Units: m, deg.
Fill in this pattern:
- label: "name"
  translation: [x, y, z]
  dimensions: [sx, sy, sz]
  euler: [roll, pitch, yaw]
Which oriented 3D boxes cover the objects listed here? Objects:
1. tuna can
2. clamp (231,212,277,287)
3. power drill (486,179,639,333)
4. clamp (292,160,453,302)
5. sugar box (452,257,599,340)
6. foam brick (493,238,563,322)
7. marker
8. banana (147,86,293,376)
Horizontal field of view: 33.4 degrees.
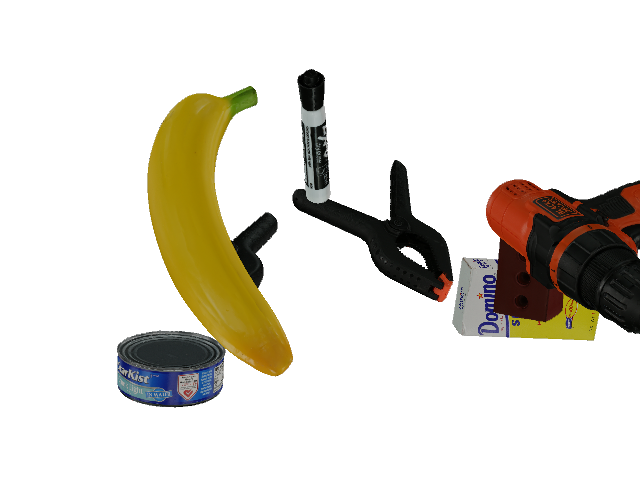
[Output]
- label: "tuna can"
  translation: [-0.120, 0.102, 0.853]
  dimensions: [0.086, 0.034, 0.086]
  euler: [4, 14, -1]
- label: "clamp"
  translation: [-0.089, 0.015, 1.070]
  dimensions: [0.120, 0.039, 0.171]
  euler: [-11, 33, -11]
- label: "power drill"
  translation: [0.232, -0.006, 0.733]
  dimensions: [0.187, 0.057, 0.185]
  euler: [-11, 29, -19]
- label: "clamp"
  translation: [0.074, -0.009, 1.239]
  dimensions: [0.164, 0.210, 0.036]
  euler: [-13, -39, -27]
- label: "sugar box"
  translation: [0.259, 0.074, 1.326]
  dimensions: [0.176, 0.093, 0.048]
  euler: [1, 19, -11]
- label: "foam brick"
  translation: [0.195, 0.030, 0.982]
  dimensions: [0.053, 0.078, 0.051]
  euler: [10, 16, 28]
- label: "marker"
  translation: [-0.004, -0.074, 0.772]
  dimensions: [0.020, 0.020, 0.121]
  euler: [0, -41, 3]
- label: "banana"
  translation: [-0.060, -0.015, 0.589]
  dimensions: [0.069, 0.198, 0.037]
  euler: [-5, -33, -6]
